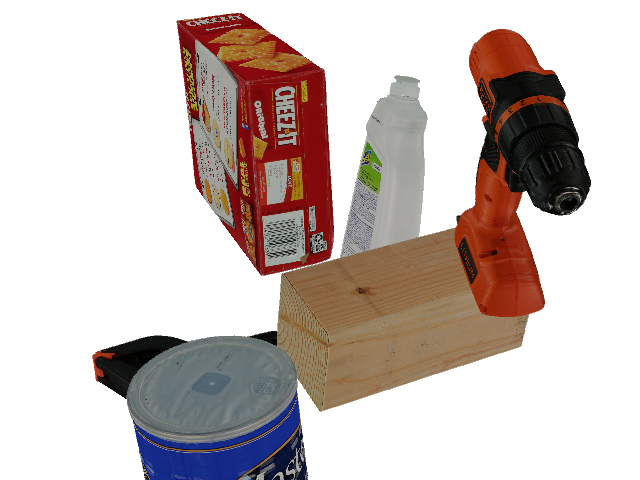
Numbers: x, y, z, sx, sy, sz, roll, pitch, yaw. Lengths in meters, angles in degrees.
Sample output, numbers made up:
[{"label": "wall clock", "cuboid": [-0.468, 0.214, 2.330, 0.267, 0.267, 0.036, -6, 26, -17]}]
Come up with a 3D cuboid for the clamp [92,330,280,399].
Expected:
[{"label": "clamp", "cuboid": [-0.108, 0.109, 0.931, 0.171, 0.039, 0.120, 10, 26, 11]}]

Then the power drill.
[{"label": "power drill", "cuboid": [0.144, -0.034, 0.776, 0.057, 0.188, 0.184, -3, 42, -5]}]

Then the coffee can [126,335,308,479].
[{"label": "coffee can", "cuboid": [-0.059, 0.146, 0.670, 0.103, 0.140, 0.103, -5, 27, 2]}]

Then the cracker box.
[{"label": "cracker box", "cuboid": [-0.058, -0.091, 0.910, 0.072, 0.164, 0.214, -11, 27, -17]}]

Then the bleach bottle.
[{"label": "bleach bottle", "cuboid": [0.075, -0.050, 1.152, 0.068, 0.251, 0.103, -1, 22, -26]}]

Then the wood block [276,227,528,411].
[{"label": "wood block", "cuboid": [0.075, 0.062, 0.936, 0.205, 0.090, 0.091, -14, 40, -23]}]
